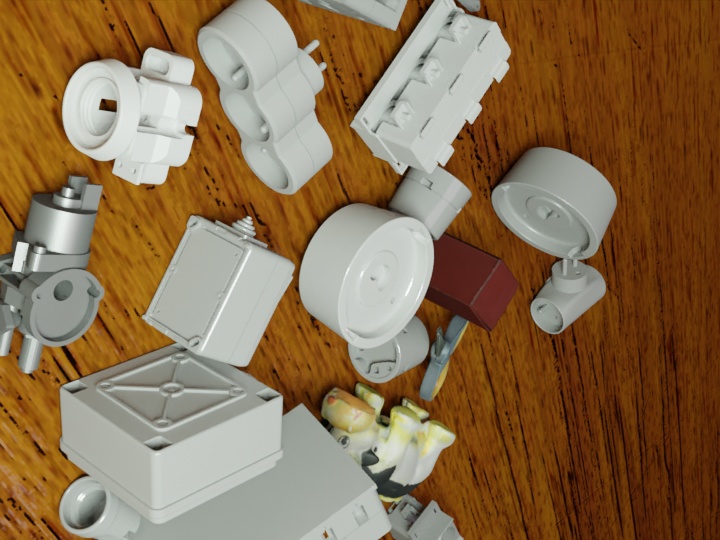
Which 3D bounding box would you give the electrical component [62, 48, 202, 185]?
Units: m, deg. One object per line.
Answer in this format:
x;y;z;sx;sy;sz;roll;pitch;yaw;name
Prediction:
-0.134;-0.091;0.625;0.057;0.058;0.078;-1;112;-54;electrical component

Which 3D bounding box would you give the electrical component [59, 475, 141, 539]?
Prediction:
-0.178;0.167;0.742;0.040;0.040;0.046;-55;148;-11;electrical component

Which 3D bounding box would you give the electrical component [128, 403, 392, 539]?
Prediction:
-0.083;0.194;0.763;0.186;0.105;0.060;-33;130;-15;electrical component

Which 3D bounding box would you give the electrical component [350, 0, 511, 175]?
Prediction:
0.057;-0.138;0.822;0.121;0.063;0.078;-56;143;-10;electrical component

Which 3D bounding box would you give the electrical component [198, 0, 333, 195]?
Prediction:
-0.050;-0.123;0.711;0.073;0.052;0.138;-46;141;-24;electrical component

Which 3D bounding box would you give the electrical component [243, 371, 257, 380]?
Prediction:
-0.101;0.112;0.801;0.044;0.044;0.065;-14;127;-46;electrical component

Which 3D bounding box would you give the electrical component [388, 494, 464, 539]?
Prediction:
0.062;0.257;1.067;0.042;0.064;0.081;-47;140;-20;electrical component

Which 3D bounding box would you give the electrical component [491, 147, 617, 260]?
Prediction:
0.182;-0.066;0.986;0.060;0.108;0.108;-56;143;-20;electrical component

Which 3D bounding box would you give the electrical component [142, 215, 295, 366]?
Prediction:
-0.090;0.010;0.733;0.061;0.062;0.096;25;91;-54;electrical component

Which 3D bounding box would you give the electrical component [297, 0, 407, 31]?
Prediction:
0.000;-0.238;0.669;0.062;0.089;0.150;12;101;-53;electrical component

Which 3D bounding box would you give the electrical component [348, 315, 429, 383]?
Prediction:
0.026;0.063;0.915;0.047;0.055;0.055;-16;123;-50;electrical component

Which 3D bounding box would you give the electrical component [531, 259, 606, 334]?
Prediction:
0.219;0.016;1.129;0.077;0.044;0.079;-34;134;-34;electrical component

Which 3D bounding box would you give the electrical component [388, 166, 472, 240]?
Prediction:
0.056;-0.057;0.879;0.047;0.055;0.055;-56;143;-4;electrical component

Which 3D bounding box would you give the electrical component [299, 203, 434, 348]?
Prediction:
0.000;0.000;0.839;0.108;0.060;0.108;-28;131;-38;electrical component

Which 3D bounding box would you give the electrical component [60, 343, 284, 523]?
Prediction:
-0.124;0.102;0.710;0.109;0.109;0.056;-20;123;-43;electrical component
